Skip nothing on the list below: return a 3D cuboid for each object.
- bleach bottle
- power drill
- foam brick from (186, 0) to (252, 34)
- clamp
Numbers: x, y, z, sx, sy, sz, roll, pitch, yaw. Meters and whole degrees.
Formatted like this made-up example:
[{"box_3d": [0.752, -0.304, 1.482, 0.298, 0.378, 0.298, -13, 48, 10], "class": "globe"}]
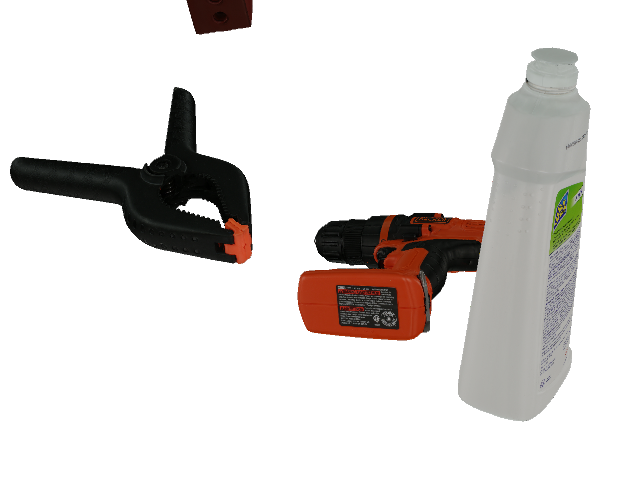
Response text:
[{"box_3d": [0.143, -0.006, 0.713, 0.068, 0.251, 0.102, 16, 32, 24], "class": "bleach bottle"}, {"box_3d": [0.052, 0.022, 0.911, 0.185, 0.057, 0.187, 0, 19, 26], "class": "power drill"}, {"box_3d": [-0.093, -0.231, 0.949, 0.053, 0.051, 0.078, -7, -40, 6], "class": "foam brick"}, {"box_3d": [-0.112, -0.049, 0.806, 0.210, 0.036, 0.164, 29, 51, 34], "class": "clamp"}]
